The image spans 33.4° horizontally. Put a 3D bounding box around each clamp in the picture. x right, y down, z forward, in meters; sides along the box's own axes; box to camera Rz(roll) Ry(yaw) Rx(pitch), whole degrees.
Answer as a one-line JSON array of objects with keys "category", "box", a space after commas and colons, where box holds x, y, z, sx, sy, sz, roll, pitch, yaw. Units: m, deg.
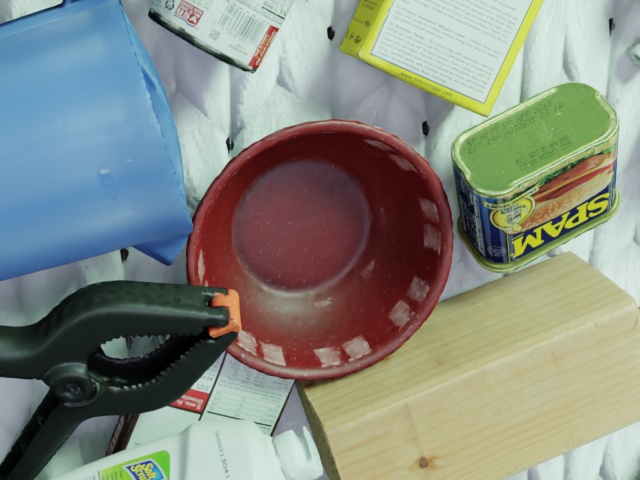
[{"category": "clamp", "box": [-0.146, 0.067, 0.593, 0.210, 0.036, 0.164, -25, 130, 13]}]

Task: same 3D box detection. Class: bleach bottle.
[{"category": "bleach bottle", "box": [-0.116, 0.175, 0.610, 0.251, 0.102, 0.068, -23, 147, 3]}]

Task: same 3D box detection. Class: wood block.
[{"category": "wood block", "box": [0.097, 0.095, 0.685, 0.206, 0.090, 0.091, -21, 115, -8]}]

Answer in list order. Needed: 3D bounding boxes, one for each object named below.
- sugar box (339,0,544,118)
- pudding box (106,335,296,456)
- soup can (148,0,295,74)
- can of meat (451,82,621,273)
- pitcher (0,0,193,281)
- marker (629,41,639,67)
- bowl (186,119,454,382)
[{"category": "sugar box", "box": [0.090, -0.170, 0.609, 0.093, 0.048, 0.176, 20, 100, -22]}, {"category": "pudding box", "box": [-0.074, 0.108, 0.670, 0.090, 0.039, 0.113, 18, 107, -21]}, {"category": "soup can", "box": [-0.039, -0.148, 0.568, 0.068, 0.068, 0.102, 26, 101, -23]}, {"category": "can of meat", "box": [0.130, -0.039, 0.643, 0.102, 0.057, 0.084, -27, 146, -5]}, {"category": "pitcher", "box": [-0.195, -0.042, 0.534, 0.242, 0.145, 0.149, -18, 70, -6]}, {"category": "marker", "box": [0.245, -0.155, 0.673, 0.121, 0.020, 0.020, -44, 115, 3]}, {"category": "bowl", "box": [-0.004, 0.001, 0.639, 0.162, 0.055, 0.162, -5, 111, -14]}]
